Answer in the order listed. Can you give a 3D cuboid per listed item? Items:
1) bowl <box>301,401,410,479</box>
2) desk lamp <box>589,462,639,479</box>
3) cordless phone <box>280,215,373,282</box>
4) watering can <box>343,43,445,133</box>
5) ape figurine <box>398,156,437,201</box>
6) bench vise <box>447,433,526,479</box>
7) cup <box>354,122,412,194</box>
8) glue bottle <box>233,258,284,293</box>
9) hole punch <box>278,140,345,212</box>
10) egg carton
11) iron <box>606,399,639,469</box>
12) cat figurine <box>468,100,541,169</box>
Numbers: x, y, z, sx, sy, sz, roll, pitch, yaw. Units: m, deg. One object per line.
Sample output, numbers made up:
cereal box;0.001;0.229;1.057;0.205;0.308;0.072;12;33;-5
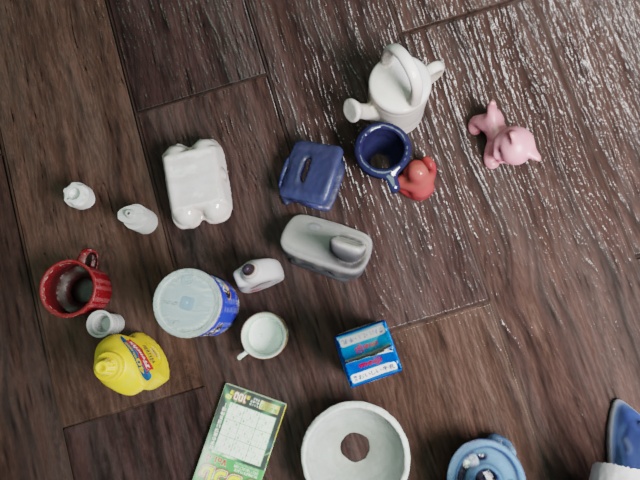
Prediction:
bowl;0.056;0.334;0.897;0.167;0.075;0.167;0;82;3
desk lamp;0.403;0.407;0.800;0.118;0.213;0.203;21;83;6
cordless phone;0.008;0.003;0.892;0.147;0.185;0.094;15;83;5
watering can;0.122;-0.239;0.918;0.101;0.194;0.173;38;85;8
ape figurine;0.160;-0.107;0.948;0.078;0.092;0.076;-16;81;0
bench vise;0.223;0.382;0.809;0.121;0.220;0.207;28;84;7
cup;0.107;-0.126;0.952;0.091;0.095;0.118;-18;81;0
glue bottle;-0.102;0.053;0.896;0.078;0.173;0.037;-25;81;-1
hole punch;-0.016;-0.108;0.957;0.101;0.091;0.109;17;83;5
egg carton;-0.207;-0.096;0.975;0.107;0.069;0.150;-13;81;1
iron;0.508;0.369;0.837;0.118;0.141;0.258;-18;81;0
cat figurine;0.303;-0.170;0.938;0.067;0.118;0.128;-24;81;-1
